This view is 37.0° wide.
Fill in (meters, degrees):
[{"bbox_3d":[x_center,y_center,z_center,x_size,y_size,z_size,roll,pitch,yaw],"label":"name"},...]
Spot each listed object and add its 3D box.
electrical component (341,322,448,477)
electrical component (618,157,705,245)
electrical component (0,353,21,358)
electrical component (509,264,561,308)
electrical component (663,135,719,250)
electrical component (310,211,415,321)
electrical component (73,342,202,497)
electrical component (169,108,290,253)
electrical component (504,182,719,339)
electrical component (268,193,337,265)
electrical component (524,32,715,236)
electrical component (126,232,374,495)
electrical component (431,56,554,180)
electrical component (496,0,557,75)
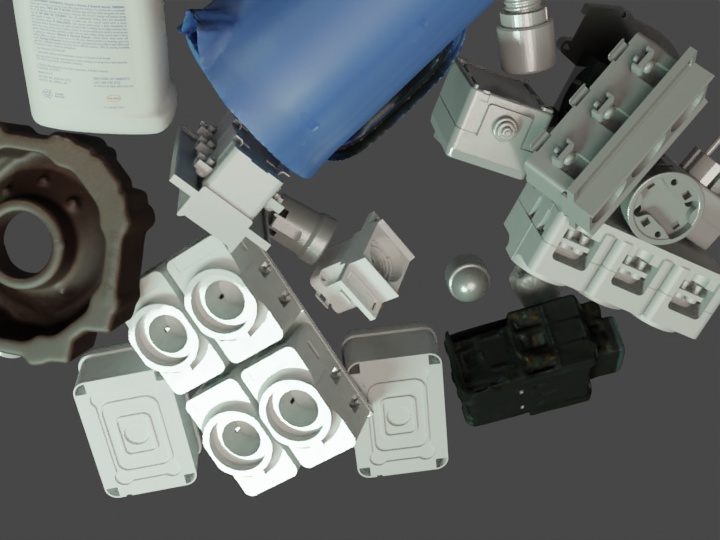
[{"bbox_3d":[0.028,0.104,0.877,0.078,0.057,0.113,-7,116,-2],"label":"electrical component"},{"bbox_3d":[0.212,-0.052,0.771,0.055,0.047,0.055,-2,116,-5],"label":"electrical component"},{"bbox_3d":[-0.266,0.039,0.828,0.040,0.040,0.046,24,116,-16],"label":"electrical component"},{"bbox_3d":[0.146,0.021,0.862,0.035,0.035,0.061,-30,118,9],"label":"electrical component"},{"bbox_3d":[0.259,-0.069,0.823,0.066,0.047,0.076,32,108,-18],"label":"electrical component"},{"bbox_3d":[0.000,0.000,0.817,0.064,0.081,0.042,-24,118,38],"label":"electrical component"},{"bbox_3d":[-0.177,0.117,0.863,0.078,0.057,0.113,-11,116,0],"label":"electrical component"},{"bbox_3d":[-0.089,-0.070,0.748,0.079,0.121,0.063,37,104,-20],"label":"electrical component"},{"bbox_3d":[0.193,-0.011,0.820,0.150,0.089,0.061,22,111,-15],"label":"electrical component"},{"bbox_3d":[-0.047,-0.032,0.816,0.046,0.040,0.040,30,109,-12],"label":"electrical component"},{"bbox_3d":[0.170,-0.093,0.718,0.063,0.078,0.121,40,87,18],"label":"electrical component"},{"bbox_3d":[-0.089,0.067,0.810,0.105,0.060,0.186,-30,100,21],"label":"electrical component"},{"bbox_3d":[0.091,-0.103,0.763,0.062,0.096,0.061,16,113,-13],"label":"electrical component"},{"bbox_3d":[0.117,-0.175,0.762,0.040,0.040,0.078,-11,116,0],"label":"electrical component"}]
